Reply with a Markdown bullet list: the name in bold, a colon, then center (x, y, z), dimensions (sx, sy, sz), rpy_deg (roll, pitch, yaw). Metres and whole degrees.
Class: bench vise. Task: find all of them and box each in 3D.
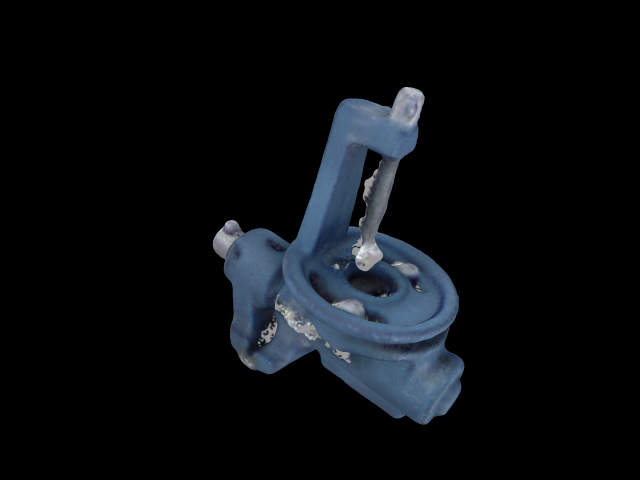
- **bench vise**: center (0.000, 0.006, 0.390), dimensions (0.207, 0.220, 0.122), rpy_deg (7, 23, 17)
